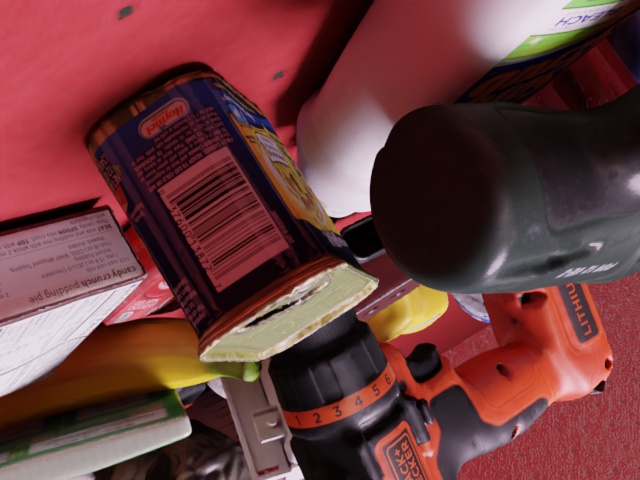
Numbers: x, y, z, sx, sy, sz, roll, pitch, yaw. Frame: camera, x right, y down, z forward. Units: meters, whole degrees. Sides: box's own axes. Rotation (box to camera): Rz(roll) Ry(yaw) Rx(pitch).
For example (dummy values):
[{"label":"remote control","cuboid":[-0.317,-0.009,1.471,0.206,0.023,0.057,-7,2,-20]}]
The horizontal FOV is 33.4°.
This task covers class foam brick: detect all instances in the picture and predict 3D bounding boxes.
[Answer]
[{"label":"foam brick","cuboid":[0.023,0.029,0.745,0.078,0.051,0.053,-33,168,3]}]

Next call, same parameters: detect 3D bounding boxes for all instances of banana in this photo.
[{"label":"banana","cuboid":[-0.128,0.066,0.480,0.197,0.037,0.070,-14,-176,-10]}]

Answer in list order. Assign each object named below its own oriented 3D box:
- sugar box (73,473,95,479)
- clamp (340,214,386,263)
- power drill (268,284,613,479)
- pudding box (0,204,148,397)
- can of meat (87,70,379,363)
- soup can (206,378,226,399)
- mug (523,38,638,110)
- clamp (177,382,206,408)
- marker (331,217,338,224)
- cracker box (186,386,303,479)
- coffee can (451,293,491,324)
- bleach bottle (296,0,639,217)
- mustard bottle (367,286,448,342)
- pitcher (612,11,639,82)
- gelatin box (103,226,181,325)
[{"label":"sugar box","cuboid":[-0.225,0.179,0.727,0.093,0.048,0.176,-33,167,2]},{"label":"clamp","cuboid":[0.113,-0.045,0.714,0.165,0.036,0.209,-39,166,23]},{"label":"power drill","cuboid":[0.057,0.052,0.517,0.187,0.184,0.057,-31,-166,-38]},{"label":"pudding box","cuboid":[-0.132,0.034,0.394,0.113,0.039,0.090,-22,164,-49]},{"label":"can of meat","cuboid":[-0.029,-0.007,0.381,0.057,0.084,0.102,-33,169,7]},{"label":"soup can","cuboid":[-0.040,0.061,0.675,0.068,0.068,0.102,-28,169,-21]},{"label":"mug","cuboid":[0.111,-0.067,0.507,0.093,0.081,0.117,-31,168,-9]},{"label":"clamp","cuboid":[-0.117,0.108,0.736,0.120,0.039,0.171,-27,176,17]},{"label":"marker","cuboid":[-0.004,0.001,0.639,0.020,0.020,0.121,-29,168,-15]},{"label":"cracker box","cuboid":[-0.013,0.155,0.883,0.164,0.072,0.214,-24,-163,-24]},{"label":"coffee can","cuboid":[0.159,0.020,0.940,0.103,0.103,0.140,-33,169,4]},{"label":"bleach bottle","cuboid":[0.060,-0.076,0.390,0.102,0.068,0.251,-23,167,-31]},{"label":"mustard bottle","cuboid":[0.062,0.060,0.950,0.096,0.058,0.191,-20,174,20]},{"label":"pitcher","cuboid":[0.224,-0.104,0.588,0.145,0.149,0.242,-19,167,9]},{"label":"gelatin box","cuboid":[-0.056,0.004,0.488,0.073,0.030,0.089,-38,168,24]}]
